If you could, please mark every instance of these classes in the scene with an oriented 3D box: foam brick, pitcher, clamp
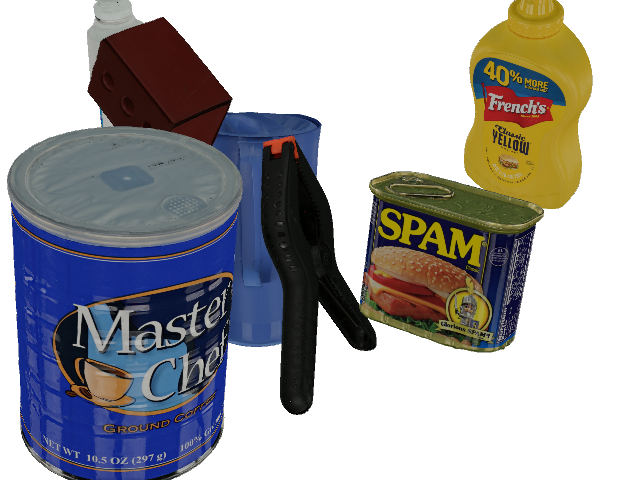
[{"bbox_3d":[-0.104,-0.094,0.684,0.051,0.078,0.053,-30,-17,-35],"label":"foam brick"},{"bbox_3d":[-0.068,-0.011,1.137,0.145,0.243,0.148,17,24,41],"label":"pitcher"},{"bbox_3d":[-0.006,0.020,0.867,0.036,0.210,0.164,-10,2,24],"label":"clamp"}]

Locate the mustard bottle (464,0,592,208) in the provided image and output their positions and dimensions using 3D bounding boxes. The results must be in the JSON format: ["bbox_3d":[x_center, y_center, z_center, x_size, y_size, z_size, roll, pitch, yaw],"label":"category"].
[{"bbox_3d":[0.164,-0.117,0.840,0.096,0.192,0.058,26,51,28],"label":"mustard bottle"}]

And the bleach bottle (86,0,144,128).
[{"bbox_3d":[-0.168,-0.104,0.951,0.068,0.251,0.102,-7,36,-6],"label":"bleach bottle"}]

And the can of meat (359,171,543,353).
[{"bbox_3d":[0.075,0.013,0.643,0.102,0.084,0.057,18,23,29],"label":"can of meat"}]

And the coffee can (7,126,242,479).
[{"bbox_3d":[-0.093,0.030,0.507,0.102,0.140,0.103,5,31,-3],"label":"coffee can"}]
